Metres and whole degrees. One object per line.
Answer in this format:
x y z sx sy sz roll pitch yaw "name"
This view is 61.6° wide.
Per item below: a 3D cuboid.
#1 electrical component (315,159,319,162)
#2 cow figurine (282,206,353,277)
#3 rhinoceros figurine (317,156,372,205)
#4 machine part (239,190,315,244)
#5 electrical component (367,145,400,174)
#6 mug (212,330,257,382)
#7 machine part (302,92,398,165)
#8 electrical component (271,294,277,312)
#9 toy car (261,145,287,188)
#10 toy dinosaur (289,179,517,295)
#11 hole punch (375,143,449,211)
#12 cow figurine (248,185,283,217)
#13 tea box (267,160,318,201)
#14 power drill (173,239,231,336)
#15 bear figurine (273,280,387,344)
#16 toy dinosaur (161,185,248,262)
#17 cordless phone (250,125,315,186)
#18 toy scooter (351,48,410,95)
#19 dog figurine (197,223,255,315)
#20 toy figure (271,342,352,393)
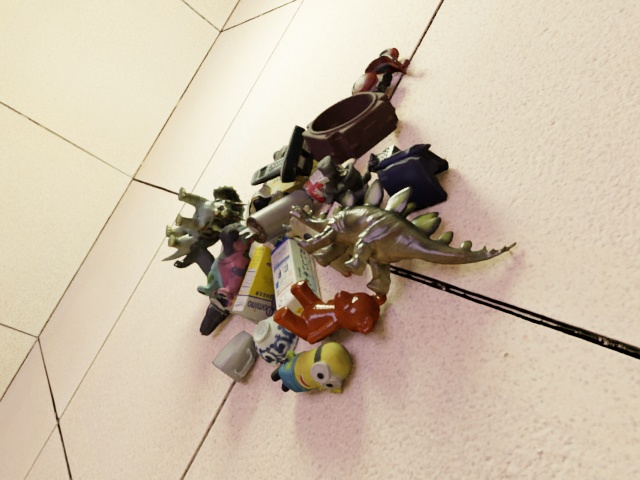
-0.032 -0.231 1.516 0.102 0.045 0.078 -22 45 43 "electrical component"
-0.002 -0.004 1.205 0.085 0.127 0.195 -52 35 2 "cow figurine"
0.061 -0.106 1.158 0.112 0.190 0.073 -15 46 23 "rhinoceros figurine"
-0.097 -0.059 1.342 0.243 0.079 0.079 -31 17 -34 "machine part"
0.167 -0.166 1.165 0.119 0.074 0.048 -16 52 52 "electrical component"
-0.188 0.271 1.263 0.107 0.080 0.110 -56 26 -15 "mug"
0.072 -0.279 1.318 0.201 0.087 0.202 -39 28 -14 "machine part"
-0.089 0.141 1.293 0.063 0.021 0.094 -31 40 35 "electrical component"
-0.134 -0.189 1.611 0.202 0.053 0.089 -65 22 -6 "toy car"
0.119 -0.008 1.010 0.472 0.105 0.198 23 77 38 "toy dinosaur"
0.186 -0.120 1.072 0.142 0.115 0.092 -16 59 47 "hole punch"
-0.161 -0.061 1.459 0.098 0.068 0.167 -40 -28 -50 "cow figurine"
-0.075 -0.154 1.485 0.170 0.068 0.098 -18 50 43 "tea box"
-0.305 0.117 1.470 0.207 0.086 0.232 44 95 19 "power drill"
0.023 0.136 1.052 0.196 0.132 0.120 -28 22 47 "bear figurine"
-0.337 -0.036 1.557 0.404 0.192 0.131 133 142 -53 "toy dinosaur"
-0.106 -0.211 1.426 0.184 0.088 0.146 -15 52 41 "cordless phone"
0.165 -0.424 1.394 0.184 0.075 0.135 -55 33 -4 "toy scooter"
-0.204 0.064 1.373 0.109 0.191 0.219 3 60 37 "dog figurine"
-0.018 0.250 1.051 0.180 0.082 0.089 -23 48 45 "toy figure"
